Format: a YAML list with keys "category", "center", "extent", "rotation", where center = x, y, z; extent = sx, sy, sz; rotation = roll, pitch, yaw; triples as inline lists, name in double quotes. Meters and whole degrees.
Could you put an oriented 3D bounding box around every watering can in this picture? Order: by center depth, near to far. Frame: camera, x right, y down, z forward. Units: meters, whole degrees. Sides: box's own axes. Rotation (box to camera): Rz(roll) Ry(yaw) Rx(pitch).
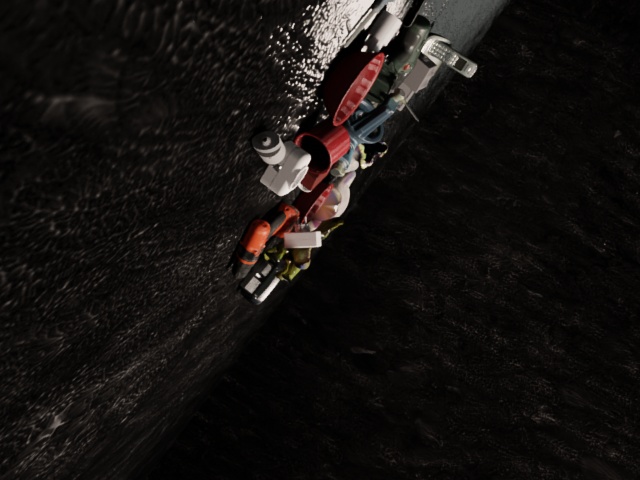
- category: "watering can"
  center: [0.005, -0.085, 1.687]
  extent: [0.344, 0.104, 0.226]
  rotation: [-55, 173, 17]

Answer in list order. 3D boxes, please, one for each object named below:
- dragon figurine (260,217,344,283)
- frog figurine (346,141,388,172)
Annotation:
- category: "dragon figurine"
  center: [-0.035, 0.004, 1.440]
  extent: [0.246, 0.121, 0.409]
  rotation: [-42, -165, -21]
- category: "frog figurine"
  center: [0.096, -0.263, 1.510]
  extent: [0.159, 0.121, 0.139]
  rotation: [4, -122, 53]
